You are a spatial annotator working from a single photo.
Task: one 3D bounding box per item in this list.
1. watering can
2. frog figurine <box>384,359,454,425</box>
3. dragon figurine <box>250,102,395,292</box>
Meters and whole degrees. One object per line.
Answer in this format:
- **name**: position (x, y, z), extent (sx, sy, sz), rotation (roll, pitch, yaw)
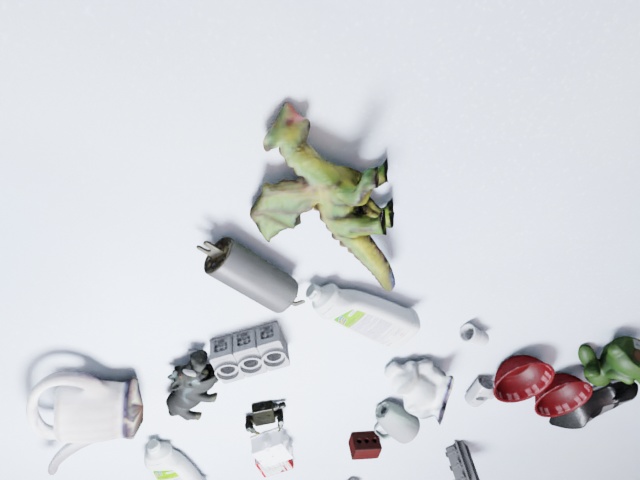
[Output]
- **watering can**: position (-0.496, 0.393, 1.103), extent (0.224, 0.106, 0.340), rotation (3, 127, -15)
- **frog figurine**: position (0.230, 0.350, 1.239), extent (0.160, 0.124, 0.136), rotation (19, 105, 13)
- **dragon figurine**: position (0.003, -0.045, 0.891), extent (0.242, 0.125, 0.401), rotation (-1, 128, 12)
